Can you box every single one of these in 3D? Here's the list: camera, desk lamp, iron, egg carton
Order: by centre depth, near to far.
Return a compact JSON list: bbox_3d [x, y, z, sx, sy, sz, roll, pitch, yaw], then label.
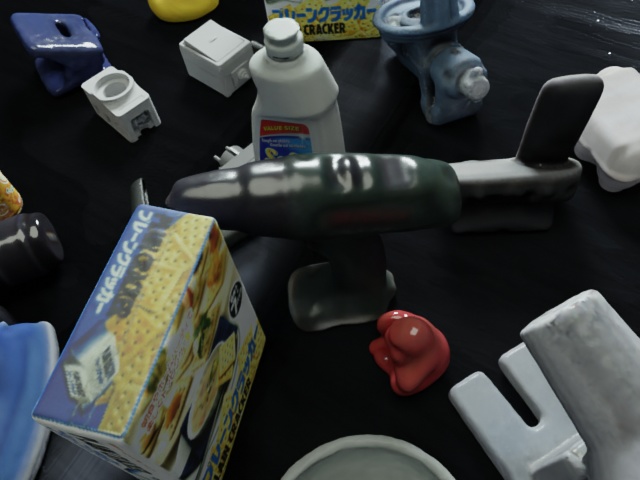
[{"bbox_3d":[0.191,0.138,0.397,0.118,0.214,0.202,-29,59,-12],"label":"desk lamp"},{"bbox_3d":[-0.314,0.159,0.475,0.118,0.141,0.258,6,58,10],"label":"iron"},{"bbox_3d":[-0.343,0.029,0.586,0.137,0.101,0.143,-23,58,-9],"label":"camera"},{"bbox_3d":[0.332,-0.126,0.641,0.107,0.069,0.150,-20,57,-7],"label":"egg carton"}]

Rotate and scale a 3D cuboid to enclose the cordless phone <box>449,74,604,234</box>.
[{"bbox_3d":[0.187,-0.092,0.563,0.147,0.185,0.094,-6,57,2],"label":"cordless phone"}]

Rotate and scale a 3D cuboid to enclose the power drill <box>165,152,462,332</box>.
[{"bbox_3d":[0.005,0.002,0.506,0.229,0.209,0.075,-11,57,-1],"label":"power drill"}]

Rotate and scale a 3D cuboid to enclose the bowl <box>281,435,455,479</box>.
[{"bbox_3d":[0.037,0.239,0.429,0.167,0.075,0.167,-2,57,4],"label":"bowl"}]

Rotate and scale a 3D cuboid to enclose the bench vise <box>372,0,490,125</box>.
[{"bbox_3d":[0.144,-0.259,0.655,0.122,0.220,0.207,-35,60,-16],"label":"bench vise"}]

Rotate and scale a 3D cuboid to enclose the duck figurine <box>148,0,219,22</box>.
[{"bbox_3d":[-0.209,-0.380,0.848,0.104,0.086,0.077,-17,57,-5],"label":"duck figurine"}]

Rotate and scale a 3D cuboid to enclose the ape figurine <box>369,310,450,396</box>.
[{"bbox_3d":[0.079,0.094,0.509,0.076,0.092,0.078,5,58,9],"label":"ape figurine"}]

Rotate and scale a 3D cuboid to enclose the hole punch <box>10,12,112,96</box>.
[{"bbox_3d":[-0.355,-0.272,0.789,0.101,0.091,0.108,-31,59,-14],"label":"hole punch"}]
